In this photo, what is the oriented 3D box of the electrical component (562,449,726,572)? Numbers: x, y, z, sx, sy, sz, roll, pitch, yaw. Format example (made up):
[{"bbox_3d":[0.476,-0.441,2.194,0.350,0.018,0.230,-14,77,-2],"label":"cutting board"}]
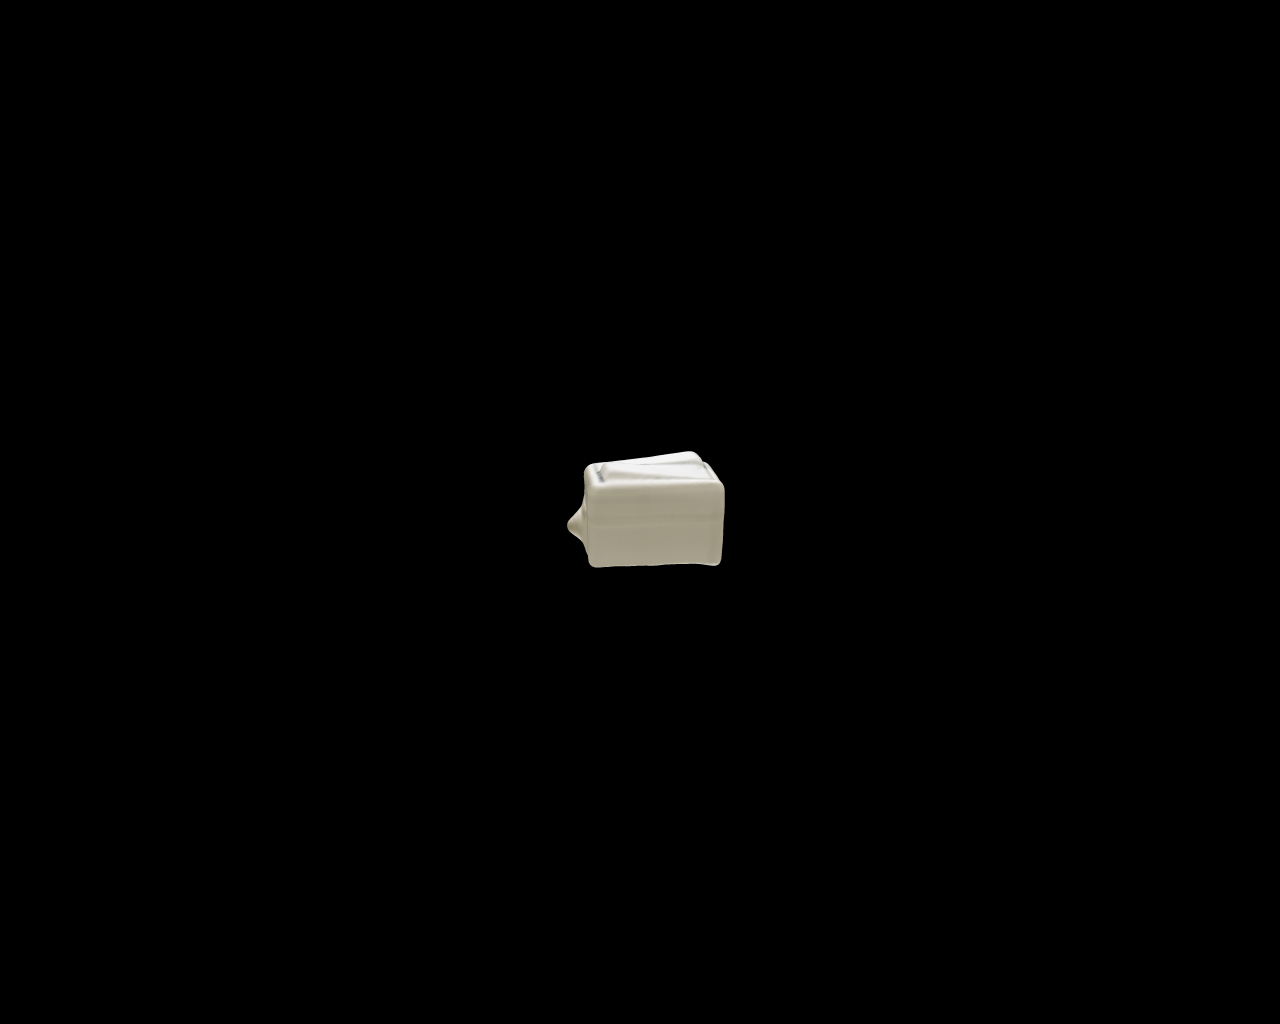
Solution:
[{"bbox_3d":[0.001,-0.003,0.650,0.096,0.061,0.062,-1,16,-5],"label":"electrical component"}]
